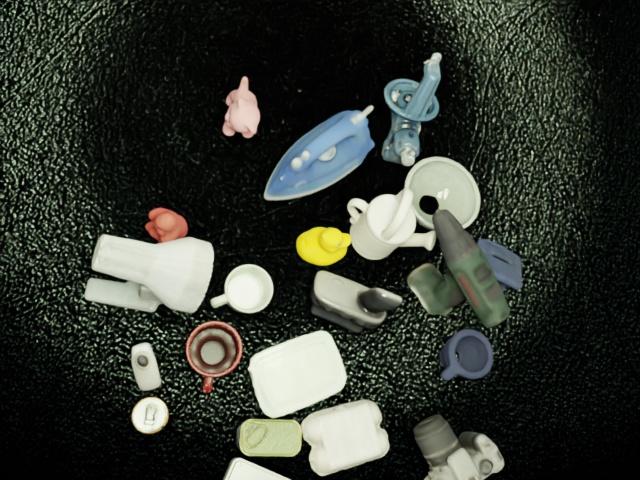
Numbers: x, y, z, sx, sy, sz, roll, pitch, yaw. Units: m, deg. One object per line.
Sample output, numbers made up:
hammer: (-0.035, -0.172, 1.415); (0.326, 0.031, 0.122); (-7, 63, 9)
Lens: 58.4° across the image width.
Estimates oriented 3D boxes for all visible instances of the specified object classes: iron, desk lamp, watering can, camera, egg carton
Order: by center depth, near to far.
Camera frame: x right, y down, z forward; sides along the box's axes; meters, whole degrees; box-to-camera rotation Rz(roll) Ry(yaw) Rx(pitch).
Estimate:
desk lamp: (-0.283, 0.055, 0.937); (0.203, 0.213, 0.118); (11, 70, -11)
egg carton: (0.045, 0.346, 1.012); (0.150, 0.069, 0.107); (-12, 76, -18)
camera: (0.244, 0.383, 1.038); (0.143, 0.100, 0.137); (-26, 81, -21)
watering can: (0.138, -0.034, 1.090); (0.173, 0.194, 0.101); (7, 71, -13)
iron: (0.002, -0.173, 1.125); (0.259, 0.141, 0.118); (-39, 86, -22)

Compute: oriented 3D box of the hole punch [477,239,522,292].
hole punch: (0.360, 0.051, 1.179); (0.109, 0.091, 0.101); (25, 68, -6)

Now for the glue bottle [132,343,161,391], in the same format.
glue bottle: (-0.280, 0.198, 0.914); (0.037, 0.173, 0.078); (-15, 77, -19)

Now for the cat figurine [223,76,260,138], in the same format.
cat figurine: (-0.151, -0.257, 1.122); (0.067, 0.117, 0.128); (5, 72, -13)

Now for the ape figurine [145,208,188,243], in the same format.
ape figurine: (-0.276, -0.025, 1.029); (0.076, 0.092, 0.078); (0, 73, -15)

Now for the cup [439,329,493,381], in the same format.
cup: (0.260, 0.231, 1.093); (0.118, 0.095, 0.091); (-37, 85, -22)

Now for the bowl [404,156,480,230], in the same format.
bowl: (0.244, -0.085, 1.199); (0.168, 0.074, 0.167); (5, 72, -14)

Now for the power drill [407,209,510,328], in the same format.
power drill: (0.248, 0.067, 1.080); (0.076, 0.208, 0.229); (-34, 84, -22)

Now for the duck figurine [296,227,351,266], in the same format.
duck figurine: (0.010, 0.004, 1.101); (0.105, 0.086, 0.077); (1, 73, -15)

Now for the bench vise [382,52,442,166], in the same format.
bench vise: (0.203, -0.262, 1.165); (0.122, 0.219, 0.207); (-8, 75, -17)

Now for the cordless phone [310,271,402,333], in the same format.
cordless phone: (0.065, 0.098, 1.033); (0.148, 0.185, 0.094); (20, 69, -8)
